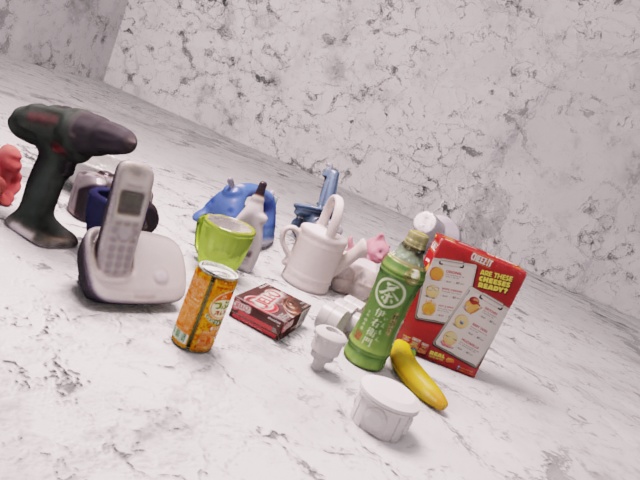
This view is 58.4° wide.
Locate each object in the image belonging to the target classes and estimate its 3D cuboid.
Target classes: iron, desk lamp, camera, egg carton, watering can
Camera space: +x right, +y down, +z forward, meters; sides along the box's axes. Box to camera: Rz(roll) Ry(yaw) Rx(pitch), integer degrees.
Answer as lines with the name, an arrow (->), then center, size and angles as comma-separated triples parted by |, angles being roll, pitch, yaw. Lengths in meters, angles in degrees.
iron -> -0.154, -0.064, 1.269 | 0.118, 0.141, 0.259 | 28, 13, 24
desk lamp -> 0.250, 0.032, 1.412 | 0.117, 0.213, 0.204 | 29, 13, 28
camera -> -0.354, -0.069, 1.027 | 0.144, 0.101, 0.136 | 11, 16, -43
egg carton -> 0.072, 0.076, 1.245 | 0.107, 0.069, 0.150 | 22, 12, -1
watering can -> 0.010, 0.003, 1.145 | 0.173, 0.194, 0.100 | 14, 14, -36

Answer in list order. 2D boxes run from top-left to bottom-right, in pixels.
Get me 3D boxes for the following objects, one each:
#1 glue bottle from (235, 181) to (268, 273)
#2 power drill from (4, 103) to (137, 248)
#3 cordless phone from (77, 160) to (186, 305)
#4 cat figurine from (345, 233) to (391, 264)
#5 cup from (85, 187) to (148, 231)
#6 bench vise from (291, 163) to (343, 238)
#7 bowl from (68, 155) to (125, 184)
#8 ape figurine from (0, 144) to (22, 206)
glue bottle -> -0.133, -0.029, 1.077 | 0.078, 0.173, 0.037 | 22, 12, -2
power drill -> -0.381, -0.100, 0.847 | 0.229, 0.208, 0.076 | 27, 13, 21
cordless phone -> -0.233, -0.007, 0.764 | 0.093, 0.185, 0.148 | 31, 15, 37
cat figurine -> 0.116, 0.029, 1.415 | 0.128, 0.118, 0.067 | 18, 12, -20
cup -> -0.315, -0.019, 0.886 | 0.117, 0.095, 0.092 | 30, 14, 33
bench vise -> 0.020, -0.077, 1.459 | 0.122, 0.220, 0.206 | 9, 17, -47
bowl -> -0.455, -0.131, 1.178 | 0.167, 0.075, 0.167 | 22, 12, -4
ape figurine -> -0.516, -0.111, 0.935 | 0.076, 0.092, 0.078 | 25, 12, 12
